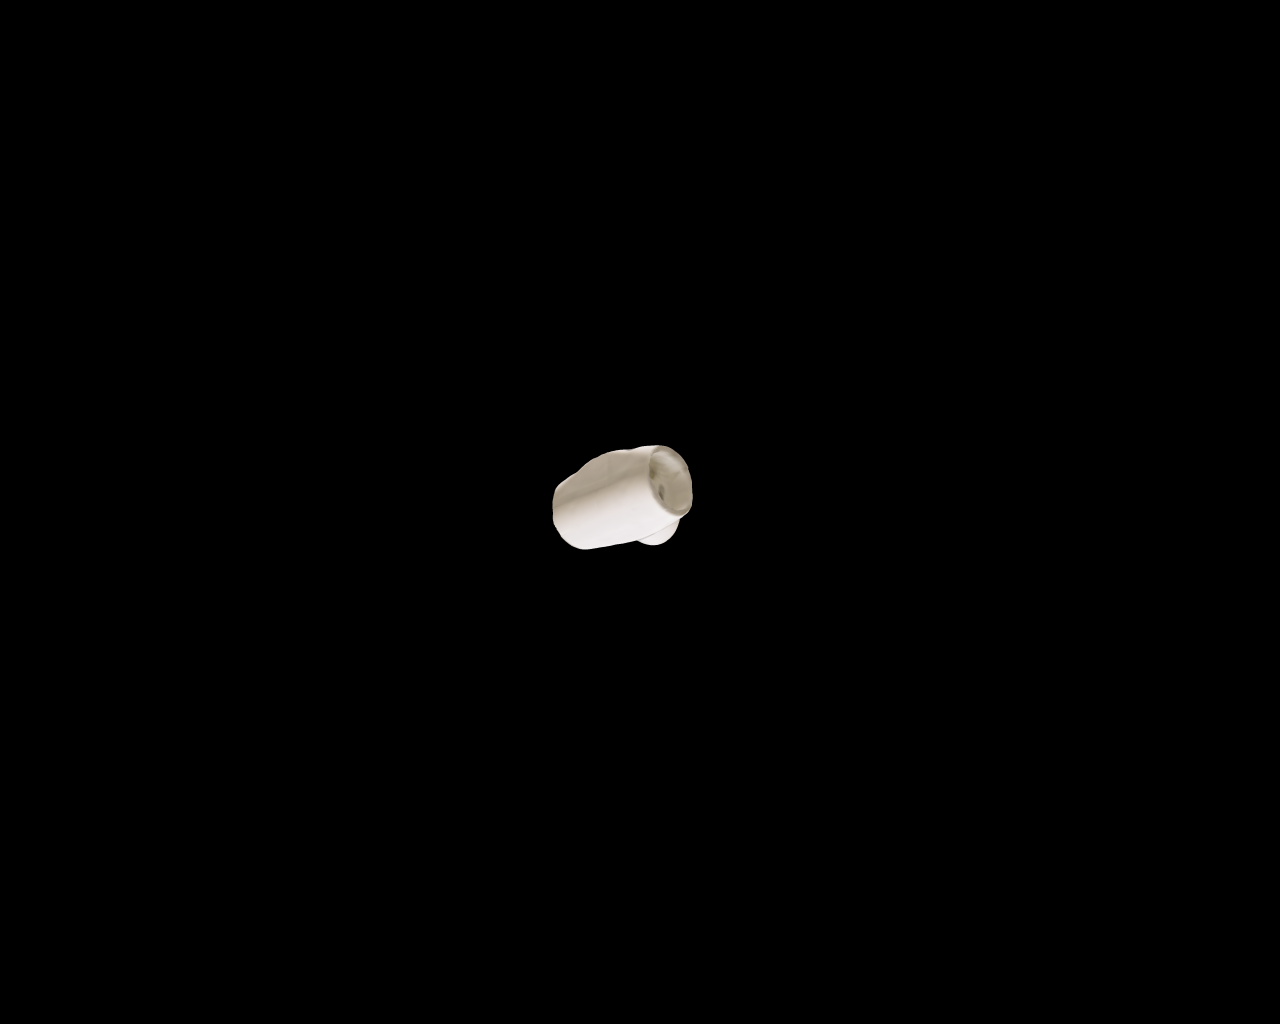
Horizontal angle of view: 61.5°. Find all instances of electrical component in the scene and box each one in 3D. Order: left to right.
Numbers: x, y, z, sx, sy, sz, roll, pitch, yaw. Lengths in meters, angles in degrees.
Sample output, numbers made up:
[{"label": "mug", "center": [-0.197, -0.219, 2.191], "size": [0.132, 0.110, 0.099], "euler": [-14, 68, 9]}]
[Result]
[{"label": "electrical component", "center": [0.001, -0.003, 0.650], "size": [0.077, 0.044, 0.079], "euler": [-20, -32, 36]}]
